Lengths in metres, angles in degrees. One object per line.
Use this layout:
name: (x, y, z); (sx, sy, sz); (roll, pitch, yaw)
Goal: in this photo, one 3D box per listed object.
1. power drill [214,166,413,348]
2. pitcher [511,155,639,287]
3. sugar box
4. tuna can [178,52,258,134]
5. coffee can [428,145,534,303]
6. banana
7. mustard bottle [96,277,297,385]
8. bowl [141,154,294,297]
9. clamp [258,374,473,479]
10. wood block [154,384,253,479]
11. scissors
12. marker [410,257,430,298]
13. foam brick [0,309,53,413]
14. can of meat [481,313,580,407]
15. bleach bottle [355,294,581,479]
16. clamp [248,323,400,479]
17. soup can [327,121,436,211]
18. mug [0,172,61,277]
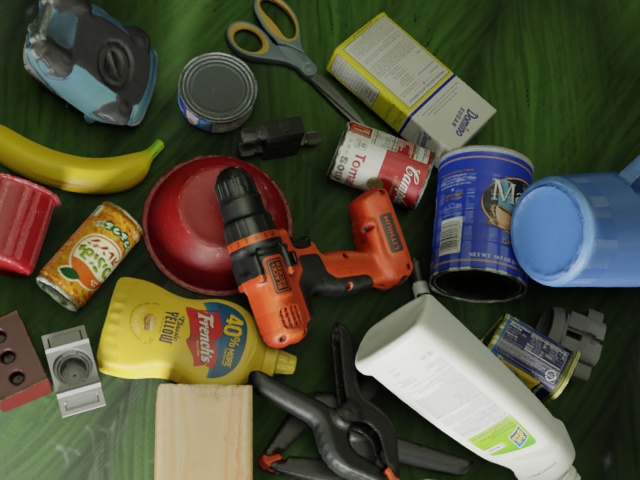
power drill: (-0.007, 0.001, 1.077); (0.187, 0.057, 0.184); (-15, 85, -33)
pitcher: (0.318, -0.021, 1.088); (0.242, 0.145, 0.149); (-2, 82, -36)
sugar box: (0.102, -0.168, 1.198); (0.176, 0.048, 0.093); (44, 59, 5)
tuna can: (-0.113, -0.160, 1.166); (0.086, 0.034, 0.086); (3, 70, -9)
coffee can: (0.170, -0.015, 1.126); (0.102, 0.103, 0.140); (10, 69, -7)
banana: (-0.264, -0.082, 1.111); (0.197, 0.037, 0.069); (7, 51, -9)
mustard bottle: (-0.117, 0.103, 1.055); (0.191, 0.058, 0.096); (14, 61, -5)
bowl: (-0.103, -0.025, 1.107); (0.162, 0.055, 0.162); (3, 70, -9)
clamp: (0.035, 0.177, 1.066); (0.209, 0.036, 0.164); (-11, 71, -18)
wood block: (-0.109, 0.244, 0.987); (0.090, 0.091, 0.206); (2, 70, -9)
scissors: (-0.034, -0.190, 1.201); (0.096, 0.016, 0.202); (-25, 76, -16)
marker: (0.112, 0.076, 1.127); (0.020, 0.020, 0.121); (-8, 72, -13)
foam brick: (-0.296, 0.117, 1.021); (0.053, 0.051, 0.078); (-25, 76, -17)
can of meat: (0.201, 0.127, 1.080); (0.084, 0.102, 0.057); (31, 61, 5)
bleach bottle: (0.157, 0.166, 1.045); (0.250, 0.103, 0.068); (43, 37, -14)
clamp: (0.025, 0.162, 1.029); (0.120, 0.039, 0.171); (-39, 82, -27)
soup can: (0.066, -0.081, 1.150); (0.102, 0.068, 0.068); (21, 68, -1)
mug: (-0.315, -0.018, 1.037); (0.093, 0.117, 0.081); (5, 71, 23)
